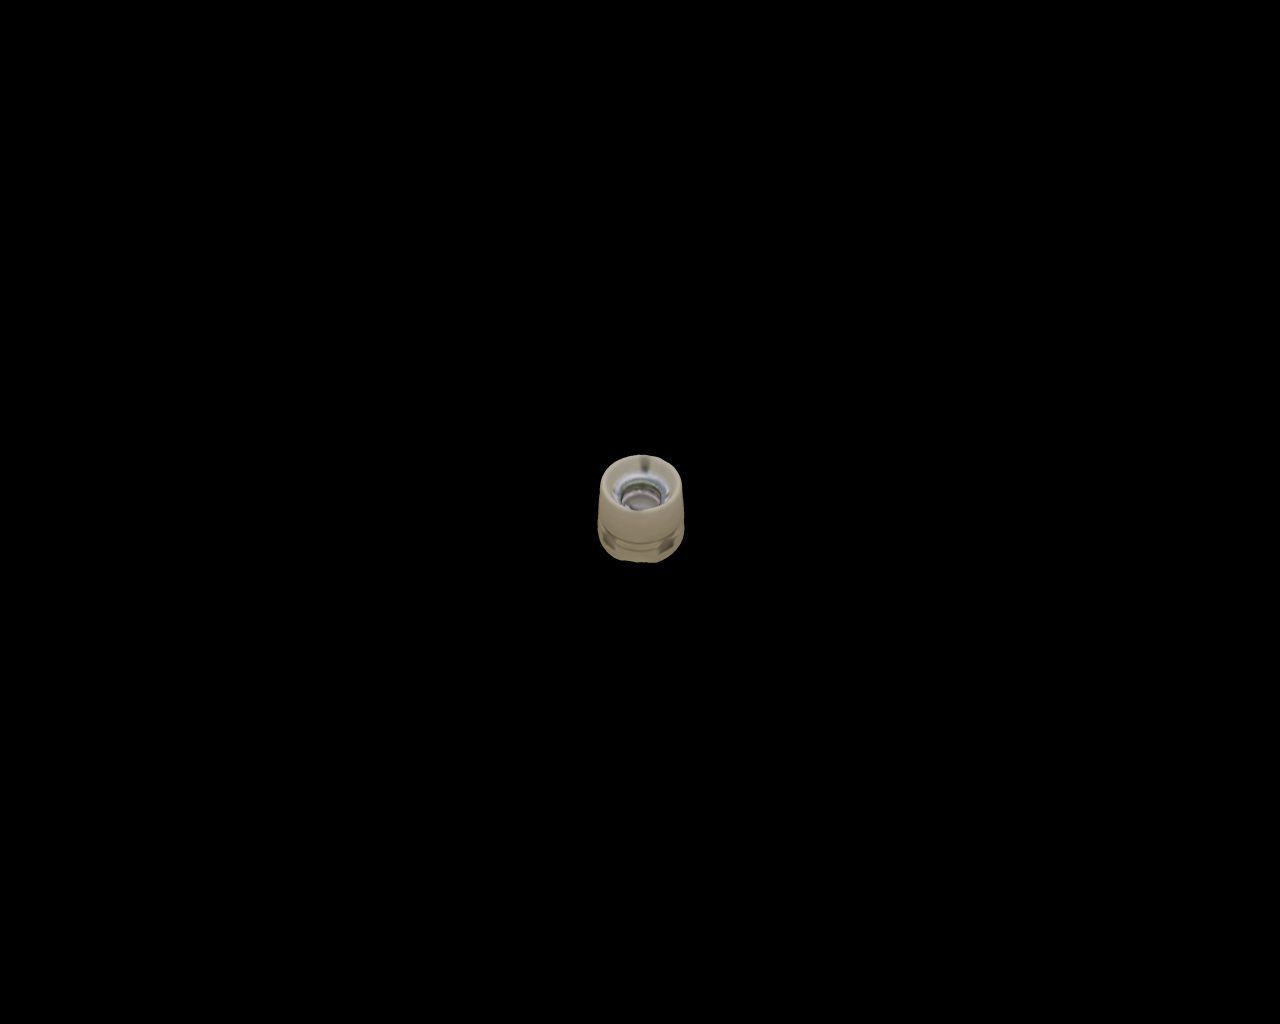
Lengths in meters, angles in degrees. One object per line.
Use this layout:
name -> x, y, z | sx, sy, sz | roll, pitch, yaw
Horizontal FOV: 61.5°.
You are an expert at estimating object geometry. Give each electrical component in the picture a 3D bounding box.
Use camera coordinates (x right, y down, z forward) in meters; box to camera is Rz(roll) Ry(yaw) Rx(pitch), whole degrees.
electrical component -> 0.001, -0.003, 0.650 | 0.055, 0.055, 0.047 | 0, -41, 0
